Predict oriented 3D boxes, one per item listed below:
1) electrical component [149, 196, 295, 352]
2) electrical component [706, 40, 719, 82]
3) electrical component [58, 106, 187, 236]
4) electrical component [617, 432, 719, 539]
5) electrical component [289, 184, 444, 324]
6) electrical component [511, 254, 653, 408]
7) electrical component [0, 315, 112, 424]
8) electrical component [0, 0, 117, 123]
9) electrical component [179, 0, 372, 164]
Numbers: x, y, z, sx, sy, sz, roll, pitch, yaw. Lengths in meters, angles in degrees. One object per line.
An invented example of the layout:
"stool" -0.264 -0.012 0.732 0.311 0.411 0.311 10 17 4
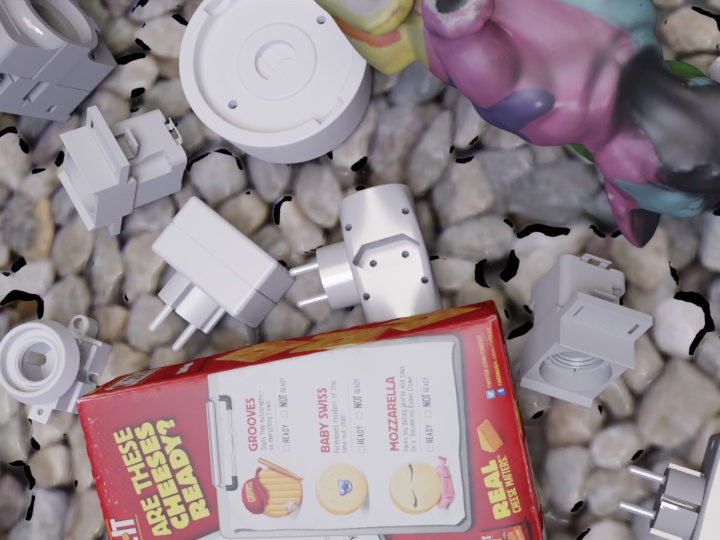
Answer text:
"electrical component" -0.089 0.011 0.617 0.066 0.047 0.076 38 87 15
"electrical component" 0.224 -0.096 0.586 0.043 0.043 0.081 -35 75 1
"electrical component" -0.137 -0.060 0.627 0.064 0.081 0.042 -25 74 -26
"electrical component" 0.171 0.122 0.549 0.076 0.047 0.083 17 82 13
"electrical component" 0.000 0.000 0.605 0.079 0.043 0.077 -16 76 5
"electrical component" 0.113 0.030 0.565 0.042 0.081 0.063 18 52 -12
"electrical component" -0.177 0.055 0.619 0.048 0.055 0.066 18 82 13
"electrical component" -0.222 -0.171 0.648 0.062 0.089 0.150 -39 74 22
"electrical component" -0.044 -0.114 0.627 0.108 0.060 0.108 -2 78 9
